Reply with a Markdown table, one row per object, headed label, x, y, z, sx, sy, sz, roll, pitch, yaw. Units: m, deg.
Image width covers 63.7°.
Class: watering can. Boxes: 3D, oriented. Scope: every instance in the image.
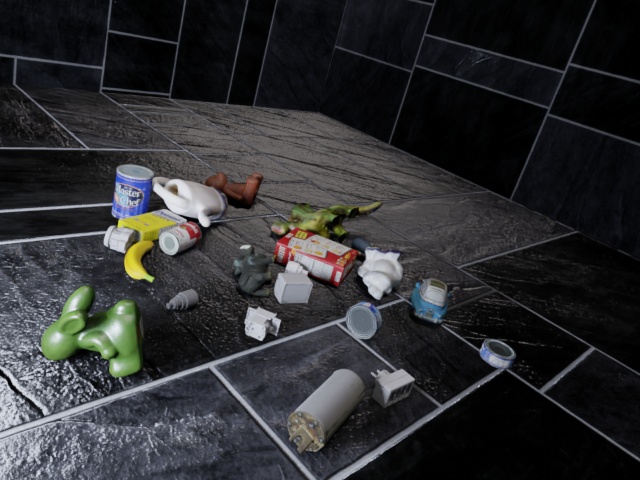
| label | x | y | z | sx | sy | sz | roll | pitch | yaw |
| --- | --- | --- | --- | --- | --- | --- | --- | --- | --- |
| watering can | -0.370 | -0.106 | 1.563 | 0.352 | 0.103 | 0.223 | 34 | 14 | 36 |

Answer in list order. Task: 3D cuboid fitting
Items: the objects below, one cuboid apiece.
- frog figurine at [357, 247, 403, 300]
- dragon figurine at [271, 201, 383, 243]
| label | x | y | z | sx | sy | sz | roll | pitch | yaw |
| --- | --- | --- | --- | --- | --- | --- | --- | --- | --- |
| frog figurine | 0.179 | 0.111 | 1.519 | 0.137 | 0.120 | 0.163 | 18 | 56 | -17 |
| dragon figurine | 0.005 | -0.089 | 1.761 | 0.245 | 0.119 | 0.415 | 27 | 38 | 35 |
